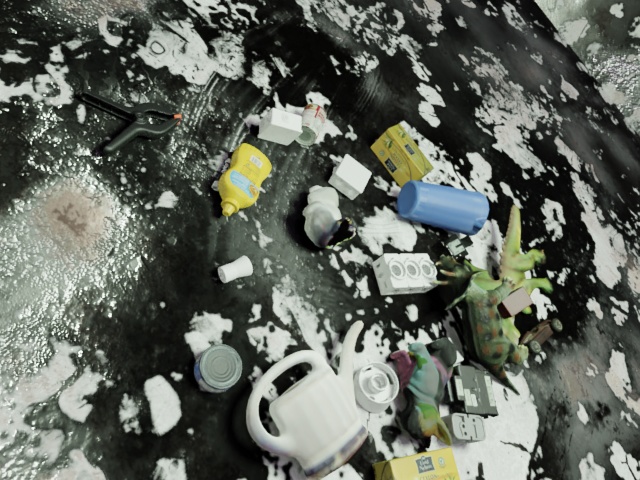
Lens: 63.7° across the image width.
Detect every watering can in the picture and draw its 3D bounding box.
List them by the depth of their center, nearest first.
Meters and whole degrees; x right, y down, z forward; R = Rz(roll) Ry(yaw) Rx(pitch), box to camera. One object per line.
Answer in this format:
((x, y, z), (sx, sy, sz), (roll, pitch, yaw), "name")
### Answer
((0.018, 0.312, 1.014), (0.352, 0.226, 0.102), (-25, -11, -40), "watering can")

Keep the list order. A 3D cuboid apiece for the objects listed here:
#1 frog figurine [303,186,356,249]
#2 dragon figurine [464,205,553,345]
((0.004, -0.063, 1.242), (0.162, 0.121, 0.136), (51, 17, 28), "frog figurine")
((0.512, 0.092, 1.458), (0.243, 0.417, 0.120), (0, -21, -23), "dragon figurine")
